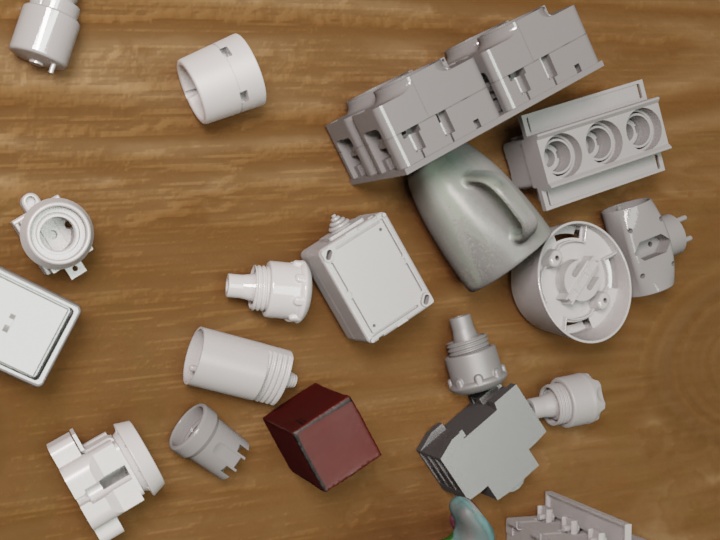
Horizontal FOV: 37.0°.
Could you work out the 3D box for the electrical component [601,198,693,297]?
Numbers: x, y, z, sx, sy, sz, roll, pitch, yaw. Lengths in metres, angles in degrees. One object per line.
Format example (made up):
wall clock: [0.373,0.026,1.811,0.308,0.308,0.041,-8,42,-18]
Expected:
electrical component: [0.255,-0.025,0.933,0.079,0.043,0.077,-20,98,-21]

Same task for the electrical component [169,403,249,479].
electrical component: [-0.110,0.127,0.789,0.046,0.040,0.040,41,76,-23]

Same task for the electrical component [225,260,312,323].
electrical component: [-0.069,0.014,0.802,0.062,0.048,0.048,6,88,-15]

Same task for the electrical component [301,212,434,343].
electrical component: [0.000,0.000,0.820,0.062,0.061,0.096,-33,101,-17]

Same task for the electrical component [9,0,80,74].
electrical component: [-0.213,-0.175,0.743,0.040,0.040,0.078,19,83,-21]

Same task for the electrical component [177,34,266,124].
electrical component: [-0.102,-0.137,0.782,0.047,0.055,0.055,-25,100,-16]

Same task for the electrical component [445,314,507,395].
electrical component: [0.089,0.067,0.866,0.048,0.048,0.062,-16,90,-21]

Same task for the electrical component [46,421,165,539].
electrical component: [-0.174,0.142,0.753,0.057,0.058,0.078,-29,101,-16]

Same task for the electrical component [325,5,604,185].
electrical component: [0.076,-0.137,0.826,0.186,0.105,0.060,-30,101,-19]

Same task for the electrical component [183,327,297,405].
electrical component: [-0.085,0.073,0.795,0.081,0.043,0.043,17,84,-22]

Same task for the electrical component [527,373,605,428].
electrical component: [0.169,0.111,0.899,0.062,0.043,0.043,-8,93,-20]

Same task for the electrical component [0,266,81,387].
electrical component: [-0.244,0.031,0.721,0.096,0.061,0.061,29,80,-20]

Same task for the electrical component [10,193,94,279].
electrical component: [-0.210,-0.024,0.738,0.048,0.055,0.066,-34,103,-18]

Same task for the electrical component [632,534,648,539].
electrical component: [0.241,0.276,0.927,0.066,0.047,0.076,35,78,-19]

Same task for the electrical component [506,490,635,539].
electrical component: [0.168,0.228,0.857,0.063,0.121,0.078,1,90,-19]

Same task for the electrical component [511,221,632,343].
electrical component: [0.176,0.009,0.890,0.099,0.064,0.099,0,90,-22]

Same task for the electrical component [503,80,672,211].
electrical component: [0.187,-0.103,0.894,0.121,0.063,0.078,-19,97,-21]
